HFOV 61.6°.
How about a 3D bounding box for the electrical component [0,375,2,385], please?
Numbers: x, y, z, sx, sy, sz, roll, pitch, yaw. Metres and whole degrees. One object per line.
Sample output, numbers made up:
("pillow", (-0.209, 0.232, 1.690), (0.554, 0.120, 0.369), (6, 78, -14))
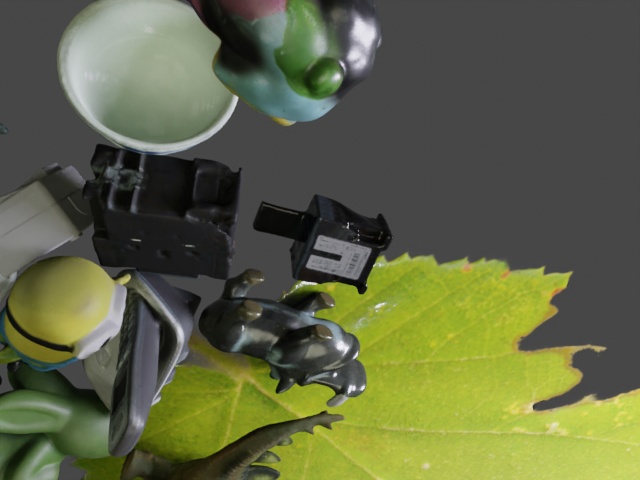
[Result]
("electrical component", (-0.388, 0.172, 0.585), (0.094, 0.021, 0.063), (-8, 122, -1))

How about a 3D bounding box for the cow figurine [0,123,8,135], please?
("cow figurine", (-0.308, -0.124, 0.376), (0.127, 0.085, 0.194), (4, 120, -2))

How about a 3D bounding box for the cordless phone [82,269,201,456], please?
("cordless phone", (-0.172, 0.130, 0.485), (0.088, 0.184, 0.146), (23, 117, -24))

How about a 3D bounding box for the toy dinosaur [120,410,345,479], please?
("toy dinosaur", (-0.152, 0.326, 0.662), (0.198, 0.105, 0.471), (21, 127, -26))

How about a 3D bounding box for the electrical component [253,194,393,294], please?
("electrical component", (-0.001, -0.002, 0.500), (0.119, 0.048, 0.074), (18, 118, -17))

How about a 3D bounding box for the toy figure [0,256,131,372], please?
("toy figure", (-0.236, 0.070, 0.468), (0.089, 0.082, 0.180), (18, 154, -39))

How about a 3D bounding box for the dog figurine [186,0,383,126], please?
("dog figurine", (-0.065, -0.178, 0.286), (0.108, 0.191, 0.219), (-29, 157, 20))

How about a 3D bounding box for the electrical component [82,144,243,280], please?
("electrical component", (-0.126, -0.012, 0.448), (0.115, 0.058, 0.134), (8, 150, -7))

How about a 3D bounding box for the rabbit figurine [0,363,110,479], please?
("rabbit figurine", (-0.284, 0.196, 0.559), (0.170, 0.121, 0.158), (-21, 117, -3))

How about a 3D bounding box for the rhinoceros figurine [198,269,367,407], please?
("rhinoceros figurine", (-0.030, 0.108, 0.550), (0.190, 0.073, 0.112), (27, 114, -20))
